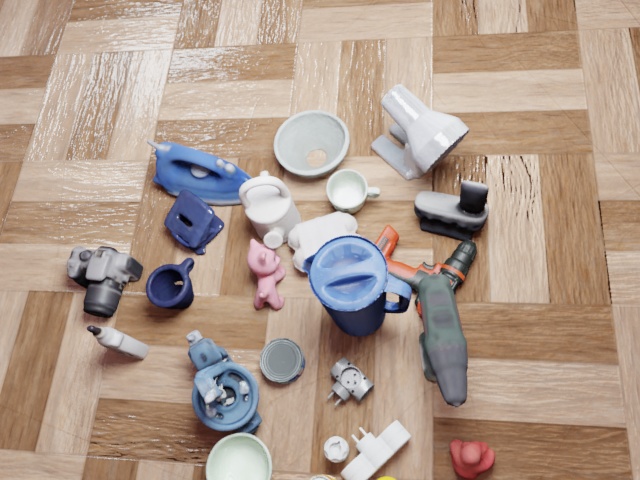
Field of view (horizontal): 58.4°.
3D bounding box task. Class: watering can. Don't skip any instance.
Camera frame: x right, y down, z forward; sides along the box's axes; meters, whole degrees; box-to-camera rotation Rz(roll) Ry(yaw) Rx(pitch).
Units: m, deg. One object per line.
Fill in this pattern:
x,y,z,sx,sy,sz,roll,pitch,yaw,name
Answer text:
-0.101,-0.066,1.163,0.101,0.194,0.172,-33,66,-5,watering can

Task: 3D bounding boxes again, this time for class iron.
-0.251,-0.157,1.253,0.257,0.141,0.119,14,70,14,iron

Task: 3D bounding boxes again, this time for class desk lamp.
0.195,-0.210,1.166,0.118,0.214,0.202,-42,67,-9,desk lamp

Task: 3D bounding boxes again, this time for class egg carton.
0.011,0.004,1.184,0.150,0.069,0.107,-18,66,1,egg carton

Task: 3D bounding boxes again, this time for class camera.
-0.468,0.087,1.207,0.143,0.101,0.137,5,68,11,camera

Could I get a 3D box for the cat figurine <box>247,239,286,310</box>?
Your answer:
-0.112,0.065,1.151,0.067,0.118,0.128,-4,67,8,cat figurine

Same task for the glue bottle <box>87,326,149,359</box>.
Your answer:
-0.402,0.193,1.112,0.078,0.173,0.037,12,70,14,glue bottle

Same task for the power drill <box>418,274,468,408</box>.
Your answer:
0.215,0.185,0.999,0.075,0.209,0.229,-9,66,6,power drill

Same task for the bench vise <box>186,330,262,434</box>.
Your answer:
-0.201,0.256,1.029,0.207,0.220,0.121,35,77,21,bench vise

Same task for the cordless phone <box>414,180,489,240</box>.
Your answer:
0.259,-0.081,1.117,0.147,0.185,0.094,11,69,13,cordless phone

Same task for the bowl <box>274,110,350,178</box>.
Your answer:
-0.015,-0.201,1.271,0.167,0.075,0.167,-3,67,8,bowl

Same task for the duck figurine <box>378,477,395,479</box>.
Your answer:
0.113,0.457,0.968,0.077,0.086,0.104,-2,67,9,duck figurine

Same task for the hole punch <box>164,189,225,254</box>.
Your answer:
-0.276,-0.039,1.235,0.108,0.091,0.101,36,77,21,hole punch

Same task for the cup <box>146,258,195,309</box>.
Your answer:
-0.289,0.095,1.179,0.091,0.095,0.118,32,76,20,cup

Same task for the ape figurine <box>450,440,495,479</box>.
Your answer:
0.258,0.370,0.979,0.077,0.092,0.076,32,76,20,ape figurine
